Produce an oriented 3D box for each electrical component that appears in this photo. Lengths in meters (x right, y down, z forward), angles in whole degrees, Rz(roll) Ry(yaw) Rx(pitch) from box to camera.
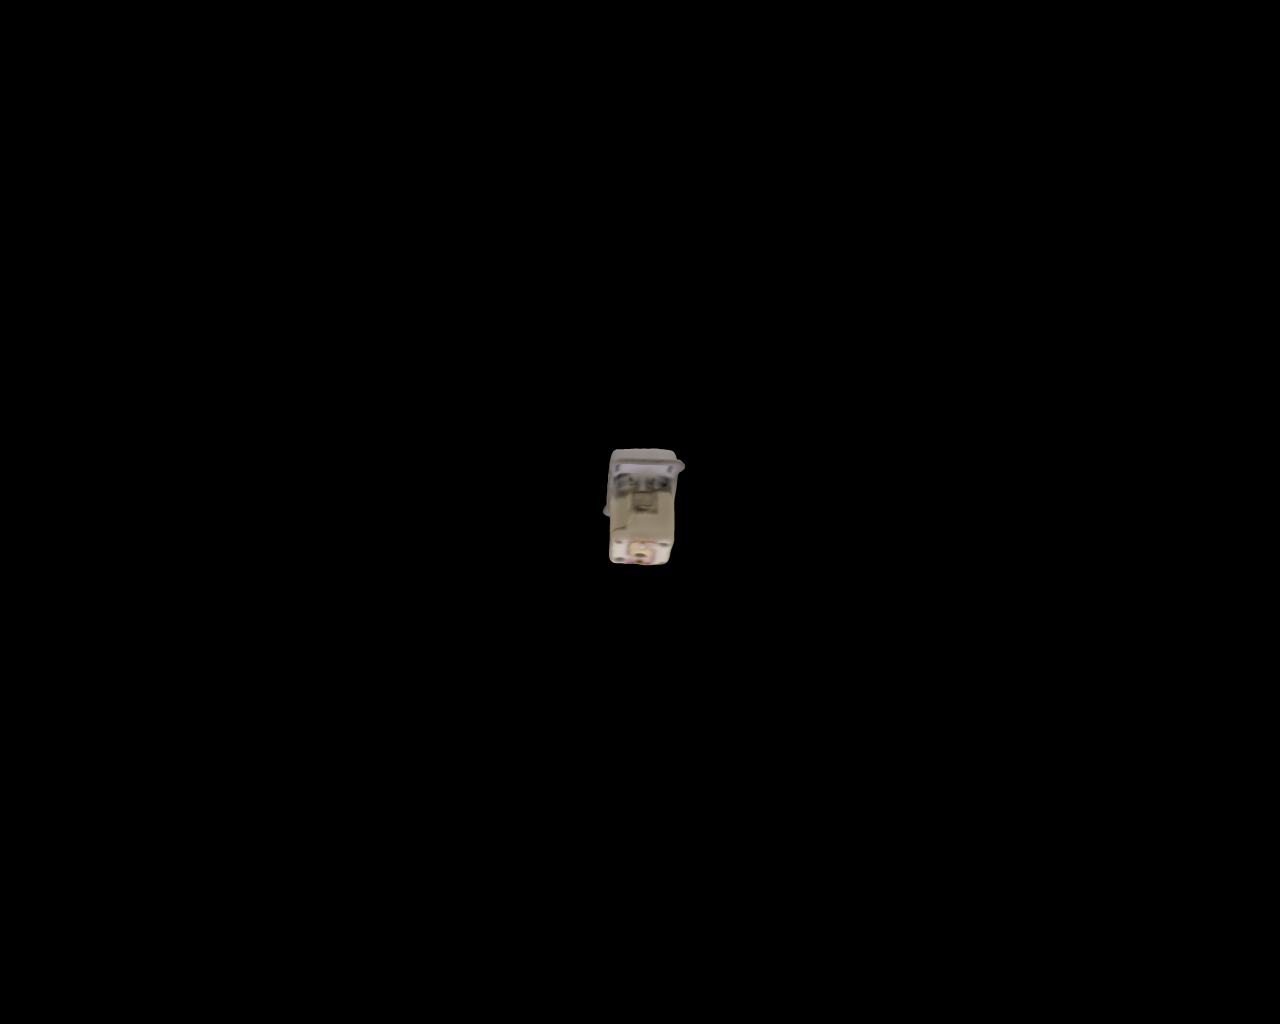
[{"bbox_3d":[0.001,-0.003,0.650,0.042,0.064,0.081,1,-23,-3],"label":"electrical component"}]
